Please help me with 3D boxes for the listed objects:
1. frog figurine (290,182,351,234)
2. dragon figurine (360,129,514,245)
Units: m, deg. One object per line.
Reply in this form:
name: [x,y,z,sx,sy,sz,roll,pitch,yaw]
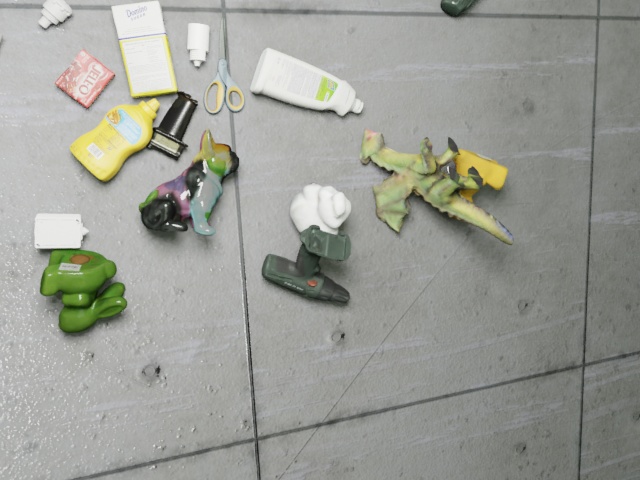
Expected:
frog figurine: [0.003,-0.058,1.143,0.123,0.160,0.136,-14,104,-14]
dragon figurine: [0.242,-0.103,1.211,0.409,0.239,0.124,53,38,-5]
